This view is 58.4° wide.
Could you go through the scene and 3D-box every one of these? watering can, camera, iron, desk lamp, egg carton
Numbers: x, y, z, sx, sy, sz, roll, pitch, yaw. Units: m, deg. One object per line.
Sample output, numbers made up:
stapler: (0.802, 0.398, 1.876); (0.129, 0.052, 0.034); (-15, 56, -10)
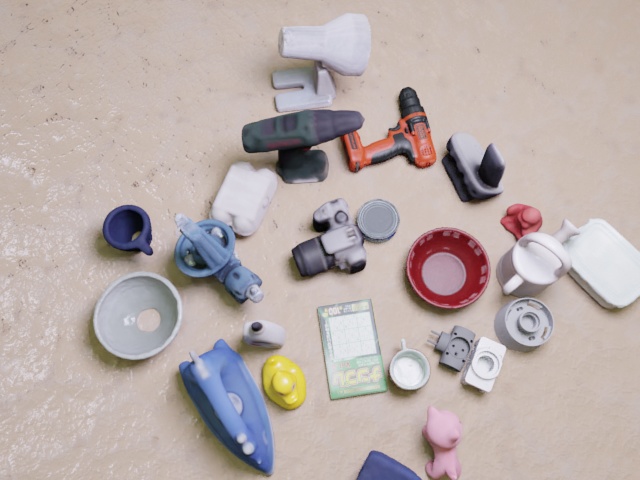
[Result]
watering can: (0.401, 0.031, 1.049); (0.101, 0.194, 0.173); (24, 75, 9)
camera: (0.010, 0.004, 1.115); (0.137, 0.101, 0.143); (-21, 73, -5)
iron: (-0.156, 0.300, 1.005); (0.119, 0.141, 0.258); (-32, 75, -8)
desk lamp: (-0.002, -0.363, 1.170); (0.203, 0.213, 0.118); (-9, 73, -1)
egg carton: (-0.153, -0.085, 1.162); (0.107, 0.069, 0.150); (19, 74, 7)

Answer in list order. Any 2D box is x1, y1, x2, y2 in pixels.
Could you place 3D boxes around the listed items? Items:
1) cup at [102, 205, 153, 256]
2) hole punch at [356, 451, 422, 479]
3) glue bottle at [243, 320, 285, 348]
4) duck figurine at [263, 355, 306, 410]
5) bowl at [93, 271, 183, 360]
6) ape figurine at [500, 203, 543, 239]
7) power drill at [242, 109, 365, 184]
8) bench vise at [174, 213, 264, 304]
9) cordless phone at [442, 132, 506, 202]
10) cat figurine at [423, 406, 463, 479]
cup: (-0.359, -0.004, 1.129); (0.092, 0.095, 0.117); (-44, 77, -11)
hole punch: (0.115, 0.430, 0.985); (0.108, 0.091, 0.101); (26, 75, 9)
glue bottle: (-0.106, 0.166, 1.029); (0.078, 0.173, 0.037); (1, 73, 2)
duck figurine: (-0.068, 0.258, 1.045); (0.077, 0.086, 0.104); (-29, 74, -7)
bowl: (-0.336, 0.148, 1.091); (0.167, 0.075, 0.167); (0, 73, 1)
ape figurine: (0.405, -0.040, 1.124); (0.076, 0.092, 0.078); (-1, 73, 1)
power drill: (-0.031, -0.186, 1.118); (0.229, 0.208, 0.075); (-5, 72, 0)
bench vise: (-0.183, 0.023, 1.051); (0.207, 0.220, 0.121); (23, 75, 8)
cordless phone: (0.312, -0.165, 1.116); (0.094, 0.185, 0.147); (-25, 74, -6)
cat figurine: (0.218, 0.352, 0.993); (0.067, 0.118, 0.128); (-6, 73, 0)
